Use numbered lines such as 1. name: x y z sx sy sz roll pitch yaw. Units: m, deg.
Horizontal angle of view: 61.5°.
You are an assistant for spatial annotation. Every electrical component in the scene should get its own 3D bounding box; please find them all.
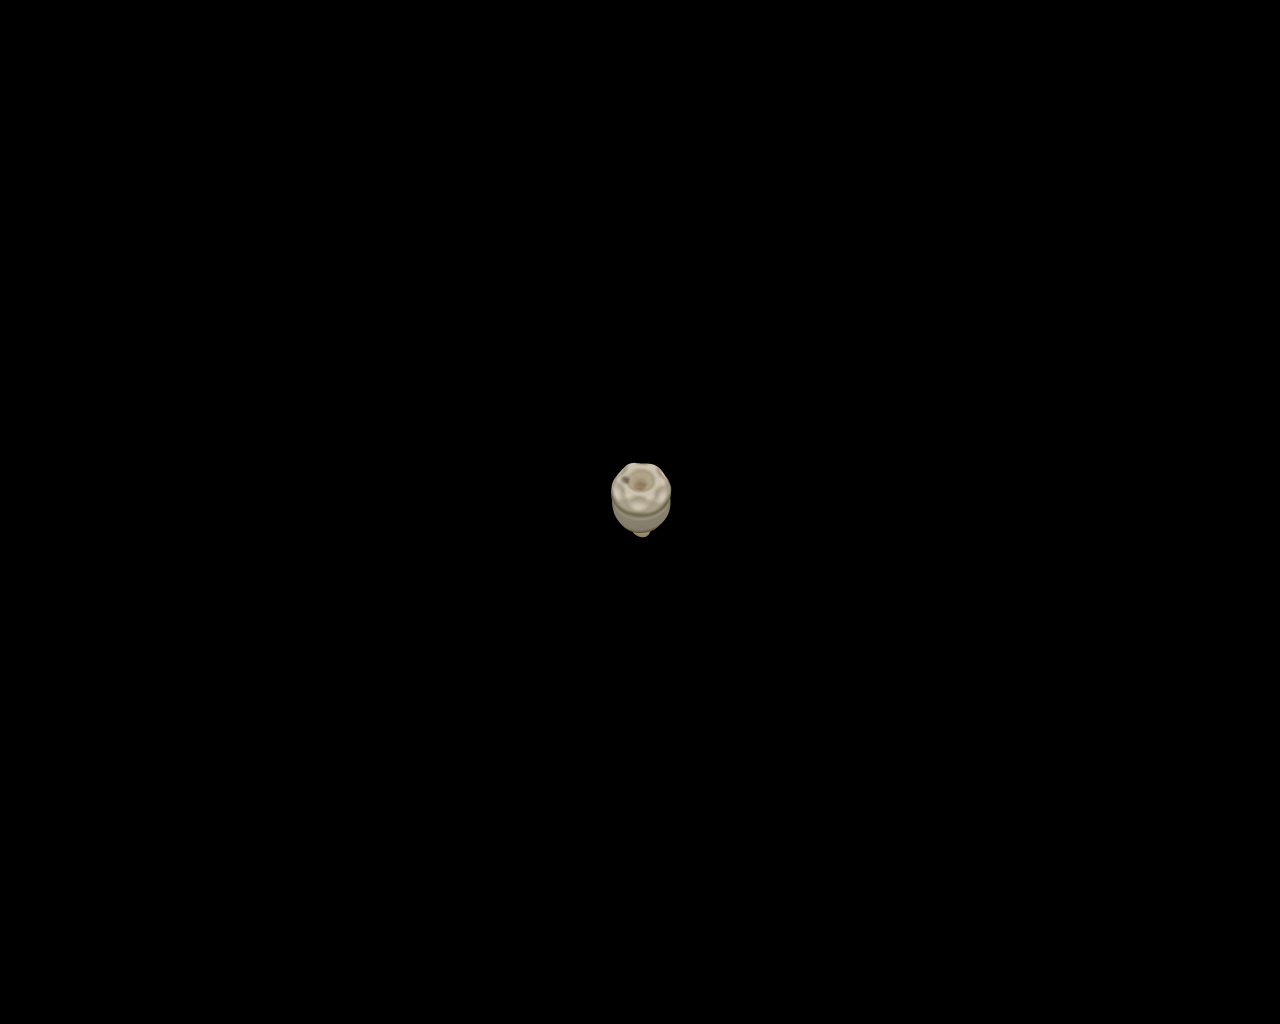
1. electrical component: 0.001 -0.003 0.650 0.035 0.035 0.061 0 -32 0
